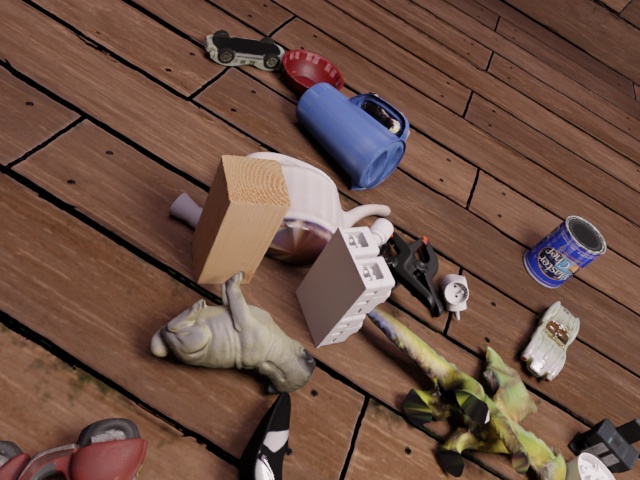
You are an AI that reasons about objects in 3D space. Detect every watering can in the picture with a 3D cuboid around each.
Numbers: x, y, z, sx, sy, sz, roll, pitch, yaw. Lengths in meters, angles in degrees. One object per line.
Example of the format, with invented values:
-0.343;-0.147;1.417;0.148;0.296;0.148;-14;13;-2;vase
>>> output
0.003;-0.048;0.956;0.346;0.102;0.230;20;46;-24;watering can

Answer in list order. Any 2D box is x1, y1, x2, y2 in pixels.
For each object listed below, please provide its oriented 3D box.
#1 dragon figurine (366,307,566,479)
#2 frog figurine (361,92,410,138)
0.258;0.248;0.858;0.244;0.120;0.415;-7;57;-53;dragon figurine
0.146;-0.267;1.234;0.138;0.122;0.159;38;9;17;frog figurine
